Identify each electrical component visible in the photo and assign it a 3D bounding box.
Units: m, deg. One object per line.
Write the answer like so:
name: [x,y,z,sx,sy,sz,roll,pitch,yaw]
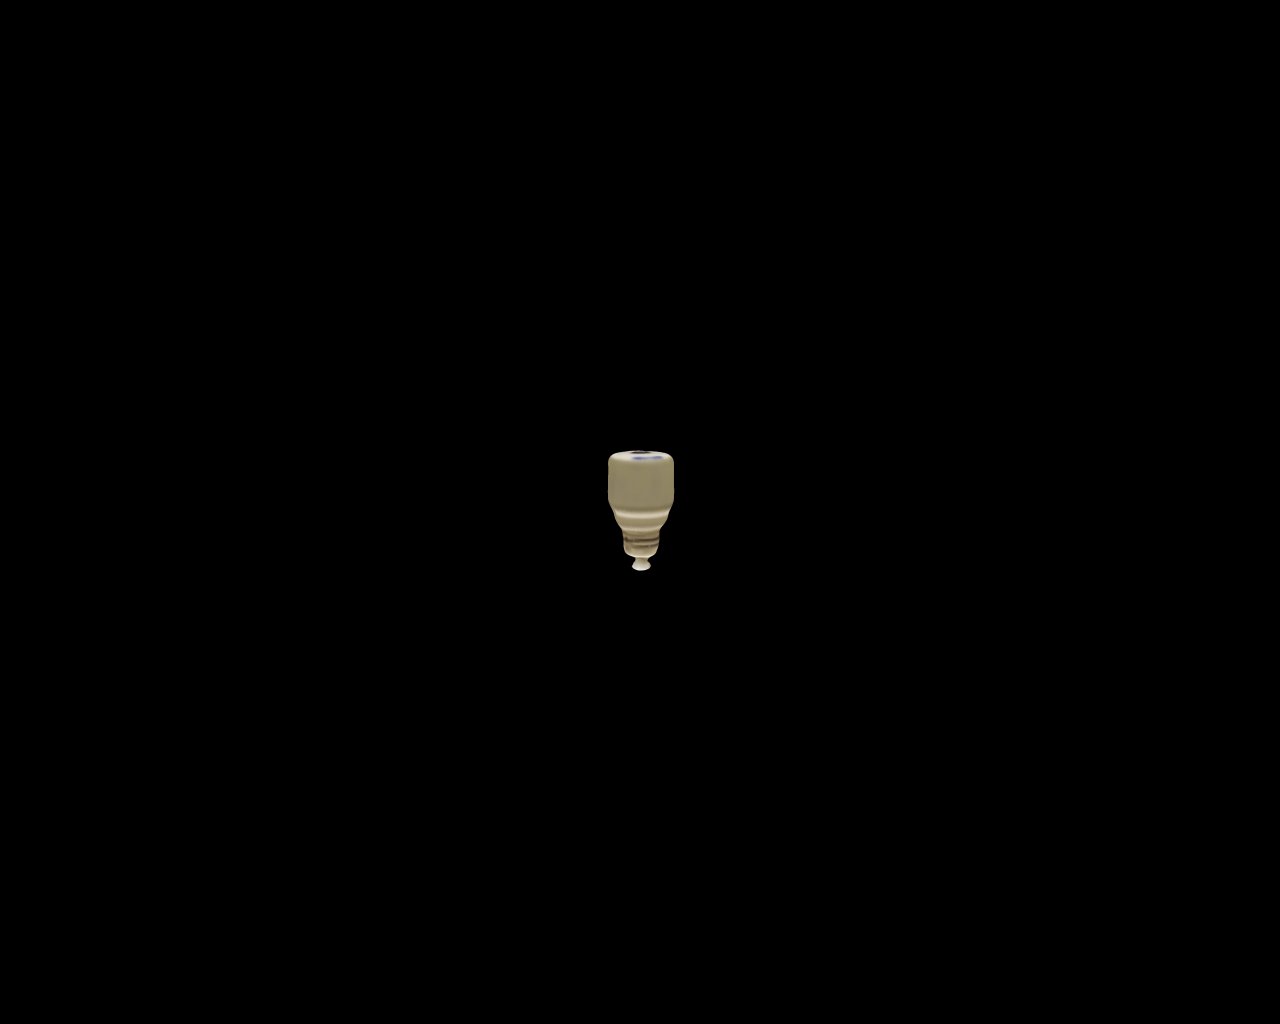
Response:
electrical component: [0.001,-0.003,0.650,0.040,0.078,0.040,0,11,0]
